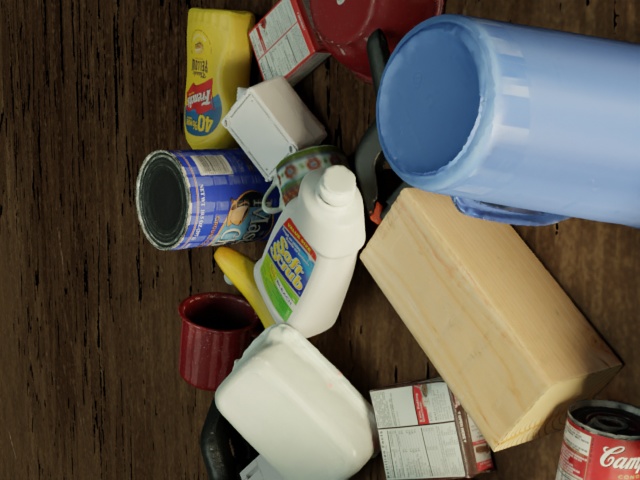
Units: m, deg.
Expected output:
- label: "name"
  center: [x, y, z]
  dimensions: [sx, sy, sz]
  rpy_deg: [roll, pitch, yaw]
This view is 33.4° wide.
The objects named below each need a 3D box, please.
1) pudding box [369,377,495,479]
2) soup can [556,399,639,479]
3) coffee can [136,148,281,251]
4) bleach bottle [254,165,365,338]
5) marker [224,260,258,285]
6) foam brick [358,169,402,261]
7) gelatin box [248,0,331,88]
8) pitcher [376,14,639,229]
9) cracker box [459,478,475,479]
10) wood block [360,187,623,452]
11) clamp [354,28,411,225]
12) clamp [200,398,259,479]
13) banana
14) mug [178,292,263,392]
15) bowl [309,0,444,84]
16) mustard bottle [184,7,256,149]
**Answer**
- label: "pudding box"
  center: [0.100, 0.173, 0.972]
  dimensions: [0.114, 0.039, 0.090]
  rpy_deg: [-19, 80, 52]
- label: "soup can"
  center: [0.215, 0.181, 0.809]
  dimensions: [0.069, 0.068, 0.102]
  rpy_deg: [21, 111, 47]
- label: "coffee can"
  center: [-0.106, -0.045, 1.114]
  dimensions: [0.103, 0.140, 0.103]
  rpy_deg: [8, 100, 50]
- label: "bleach bottle"
  center: [-0.006, 0.001, 0.984]
  dimensions: [0.102, 0.068, 0.251]
  rpy_deg: [63, 160, 21]
- label: "marker"
  center: [-0.065, 0.030, 1.169]
  dimensions: [0.121, 0.020, 0.020]
  rpy_deg: [-18, 80, 50]
- label: "foam brick"
  center: [0.064, -0.024, 0.980]
  dimensions: [0.078, 0.052, 0.051]
  rpy_deg: [-49, 58, 41]
- label: "gelatin box"
  center: [-0.031, -0.202, 1.092]
  dimensions: [0.089, 0.030, 0.073]
  rpy_deg: [-35, 69, 47]
- label: "pitcher"
  center: [0.152, -0.072, 0.717]
  dimensions: [0.145, 0.242, 0.149]
  rpy_deg: [22, 105, 50]
- label: "cracker box"
  center: [0.088, 0.327, 0.905]
  dimensions: [0.072, 0.163, 0.214]
  rpy_deg: [10, 101, 52]
- label: "wood block"
  center: [0.134, 0.057, 0.875]
  dimensions: [0.206, 0.090, 0.090]
  rpy_deg: [56, 134, 30]
- label: "clamp"
  center: [0.068, -0.100, 0.923]
  dimensions: [0.120, 0.039, 0.171]
  rpy_deg: [28, 94, 30]
- label: "clamp"
  center: [-0.087, 0.268, 1.168]
  dimensions: [0.036, 0.164, 0.210]
  rpy_deg: [-23, 52, 23]
- label: "banana"
  center: [-0.053, 0.094, 1.123]
  dimensions: [0.037, 0.069, 0.198]
  rpy_deg: [145, 109, -74]
- label: "mug"
  center: [-0.103, 0.117, 1.183]
  dimensions: [0.117, 0.093, 0.081]
  rpy_deg: [13, 114, 12]
- label: "bowl"
  center: [0.039, -0.225, 0.985]
  dimensions: [0.162, 0.055, 0.162]
  rpy_deg: [9, 102, 50]
- label: "mustard bottle"
  center: [-0.114, -0.157, 1.176]
  dimensions: [0.096, 0.058, 0.192]
  rpy_deg: [19, 109, 50]
